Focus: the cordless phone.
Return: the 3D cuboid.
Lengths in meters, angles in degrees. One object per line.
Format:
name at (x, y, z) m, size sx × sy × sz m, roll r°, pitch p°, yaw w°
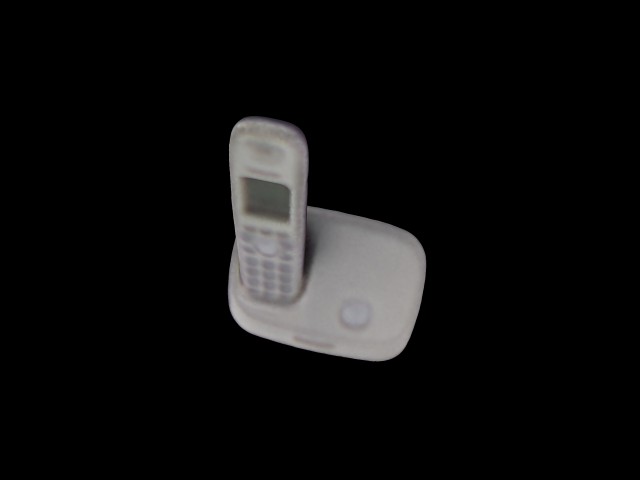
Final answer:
cordless phone at (0.004, 0.001, 0.400) m, size 0.147 × 0.185 × 0.094 m, roll 9°, pitch 54°, yaw 7°
